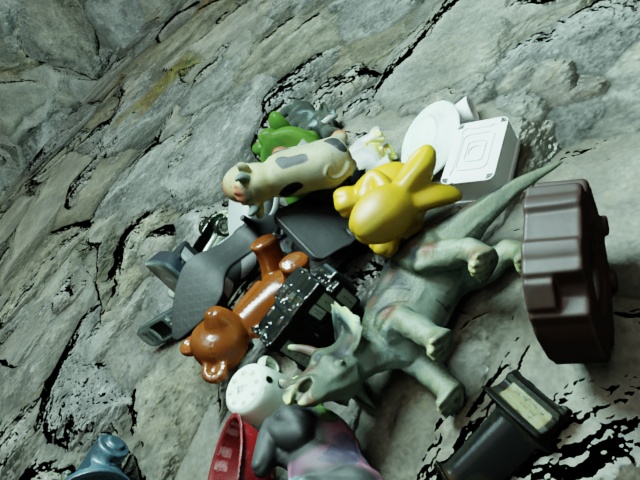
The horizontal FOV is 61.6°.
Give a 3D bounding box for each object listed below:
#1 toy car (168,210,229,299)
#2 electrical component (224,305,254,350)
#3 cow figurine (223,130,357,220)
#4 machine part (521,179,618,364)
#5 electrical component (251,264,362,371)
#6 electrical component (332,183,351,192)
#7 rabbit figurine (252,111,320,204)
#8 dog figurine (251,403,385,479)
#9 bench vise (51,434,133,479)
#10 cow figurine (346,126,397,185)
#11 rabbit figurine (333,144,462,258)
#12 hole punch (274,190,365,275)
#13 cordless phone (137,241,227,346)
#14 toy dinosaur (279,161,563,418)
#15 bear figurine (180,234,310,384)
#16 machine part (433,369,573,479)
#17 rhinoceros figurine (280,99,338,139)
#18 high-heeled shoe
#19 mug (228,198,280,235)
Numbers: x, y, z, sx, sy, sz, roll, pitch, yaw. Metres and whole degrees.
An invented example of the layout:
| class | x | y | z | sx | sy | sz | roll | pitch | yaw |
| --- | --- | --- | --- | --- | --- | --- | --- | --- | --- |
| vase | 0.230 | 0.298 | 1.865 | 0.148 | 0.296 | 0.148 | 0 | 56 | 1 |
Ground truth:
| class | x | y | z | sx | sy | sz | roll | pitch | yaw |
| --- | --- | --- | --- | --- | --- | --- | --- | --- | --- |
| toy car | -0.223 | 0.028 | 1.025 | 0.074 | 0.056 | 0.202 | -2 | 53 | 49 |
| electrical component | -0.146 | 0.165 | 0.836 | 0.075 | 0.047 | 0.119 | -44 | 39 | 2 |
| cow figurine | -0.047 | -0.093 | 0.777 | 0.195 | 0.085 | 0.127 | -12 | 20 | 9 |
| machine part | 0.241 | 0.030 | 0.514 | 0.056 | 0.179 | 0.179 | -8 | 51 | 35 |
| electrical component | -0.009 | 0.101 | 0.717 | 0.134 | 0.114 | 0.058 | -49 | 43 | -6 |
| electrical component | 0.035 | -0.085 | 0.919 | 0.063 | 0.021 | 0.094 | -49 | 38 | -5 |
| rabbit figurine | -0.042 | -0.139 | 0.930 | 0.121 | 0.159 | 0.170 | -57 | -7 | 14 |
| dog figurine | 0.041 | 0.251 | 0.549 | 0.219 | 0.108 | 0.191 | -13 | 45 | 28 |
| bench vise | -0.339 | 0.401 | 0.741 | 0.223 | 0.128 | 0.241 | -47 | 31 | -5 |
| cow figurine | 0.082 | -0.095 | 0.845 | 0.098 | 0.068 | 0.167 | -27 | 44 | 19 |
| rabbit figurine | 0.097 | -0.040 | 0.691 | 0.162 | 0.122 | 0.173 | -29 | 3 | 23 |
| hole punch | -0.002 | -0.002 | 0.814 | 0.116 | 0.092 | 0.142 | -30 | 59 | -30 |
| cordless phone | -0.266 | 0.102 | 0.924 | 0.184 | 0.146 | 0.089 | -33 | 27 | 17 |
| toy dinosaur | 0.122 | 0.060 | 0.644 | 0.192 | 0.131 | 0.405 | 18 | 63 | 48 |
| bear figurine | -0.109 | 0.097 | 0.762 | 0.196 | 0.131 | 0.120 | -27 | 34 | -23 |
| machine part | 0.174 | 0.197 | 0.529 | 0.139 | 0.039 | 0.084 | -47 | 46 | -5 |
| rhinoceros figurine | -0.016 | -0.221 | 1.055 | 0.112 | 0.073 | 0.190 | -34 | 36 | -4 |
| high-heeled shoe | -0.149 | 0.059 | 0.885 | 0.086 | 0.145 | 0.248 | 30 | 83 | 20 |
| mug | -0.119 | -0.043 | 0.984 | 0.110 | 0.080 | 0.107 | -9 | 62 | 30 |
